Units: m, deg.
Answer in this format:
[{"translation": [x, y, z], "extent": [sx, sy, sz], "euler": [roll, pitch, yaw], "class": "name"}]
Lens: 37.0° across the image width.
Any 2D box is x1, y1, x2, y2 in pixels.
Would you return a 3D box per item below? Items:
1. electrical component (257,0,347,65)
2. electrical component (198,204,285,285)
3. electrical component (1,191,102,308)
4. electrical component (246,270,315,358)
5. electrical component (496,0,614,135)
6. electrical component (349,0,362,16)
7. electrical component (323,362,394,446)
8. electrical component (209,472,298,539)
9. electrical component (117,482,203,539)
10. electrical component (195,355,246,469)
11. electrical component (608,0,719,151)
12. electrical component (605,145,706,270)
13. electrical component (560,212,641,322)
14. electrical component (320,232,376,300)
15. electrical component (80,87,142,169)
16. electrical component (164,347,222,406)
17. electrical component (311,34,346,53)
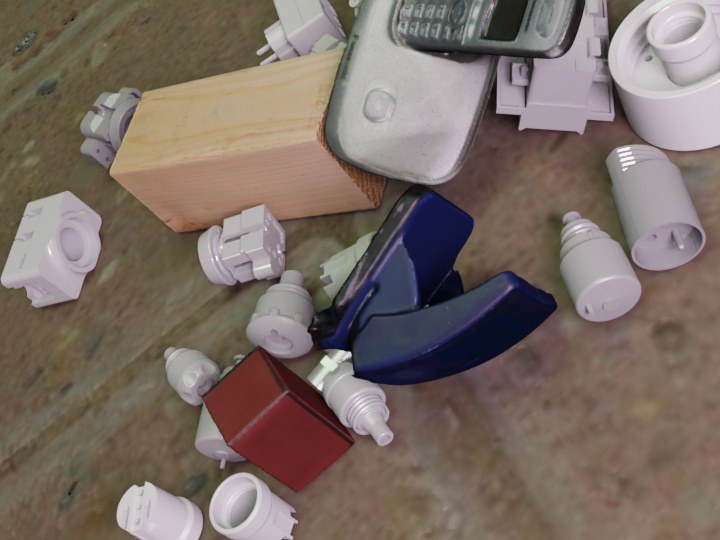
[{"translation": [-0.058, -0.205, 0.942], "extent": [0.077, 0.047, 0.065], "euler": [-32, 45, 13], "class": "electrical component"}, {"translation": [-0.091, -0.016, 0.828], "extent": [0.055, 0.048, 0.066], "euler": [-16, 50, 17], "class": "electrical component"}, {"translation": [-0.271, -0.019, 0.959], "extent": [0.056, 0.050, 0.089], "euler": [-12, 52, 29], "class": "electrical component"}, {"translation": [-0.053, 0.029, 0.768], "extent": [0.048, 0.048, 0.062], "euler": [-15, 44, 27], "class": "electrical component"}, {"translation": [0.136, -0.162, 0.746], "extent": [0.079, 0.063, 0.121], "euler": [4, 56, 2], "class": "electrical component"}, {"translation": [0.022, -0.199, 0.861], "extent": [0.040, 0.078, 0.040], "euler": [-19, 62, 39], "class": "electrical component"}, {"translation": [0.002, 0.088, 0.689], "extent": [0.035, 0.035, 0.061], "euler": [-42, 47, 3], "class": "electrical component"}, {"translation": [-0.066, 0.155, 0.680], "extent": [0.040, 0.046, 0.040], "euler": [-20, 49, 24], "class": "electrical component"}, {"translation": [-0.135, 0.167, 0.722], "extent": [0.040, 0.046, 0.040], "euler": [-19, 49, 24], "class": "electrical component"}, {"translation": [-0.089, 0.096, 0.745], "extent": [0.040, 0.040, 0.078], "euler": [-12, 53, 29], "class": "electrical component"}, {"translation": [0.211, -0.137, 0.683], "extent": [0.108, 0.060, 0.108], "euler": [-20, 49, 24], "class": "electrical component"}, {"translation": [0.176, -0.044, 0.652], "extent": [0.043, 0.043, 0.081], "euler": [-24, 47, 20], "class": "electrical component"}, {"translation": [0.140, -0.005, 0.651], "extent": [0.040, 0.040, 0.078], "euler": [-29, 45, 16], "class": "electrical component"}, {"translation": [0.000, 0.000, 0.754], "extent": [0.046, 0.040, 0.040], "euler": [-26, 46, 28], "class": "electrical component"}, {"translation": [-0.217, -0.131, 0.998], "extent": [0.057, 0.058, 0.078], "euler": [15, 68, 45], "class": "electrical component"}, {"translation": [-0.127, 0.074, 0.795], "extent": [0.035, 0.035, 0.061], "euler": [-51, 41, -6], "class": "electrical component"}, {"translation": [-0.029, -0.158, 0.888], "extent": [0.055, 0.048, 0.066], "euler": [-42, 44, -8], "class": "electrical component"}]
